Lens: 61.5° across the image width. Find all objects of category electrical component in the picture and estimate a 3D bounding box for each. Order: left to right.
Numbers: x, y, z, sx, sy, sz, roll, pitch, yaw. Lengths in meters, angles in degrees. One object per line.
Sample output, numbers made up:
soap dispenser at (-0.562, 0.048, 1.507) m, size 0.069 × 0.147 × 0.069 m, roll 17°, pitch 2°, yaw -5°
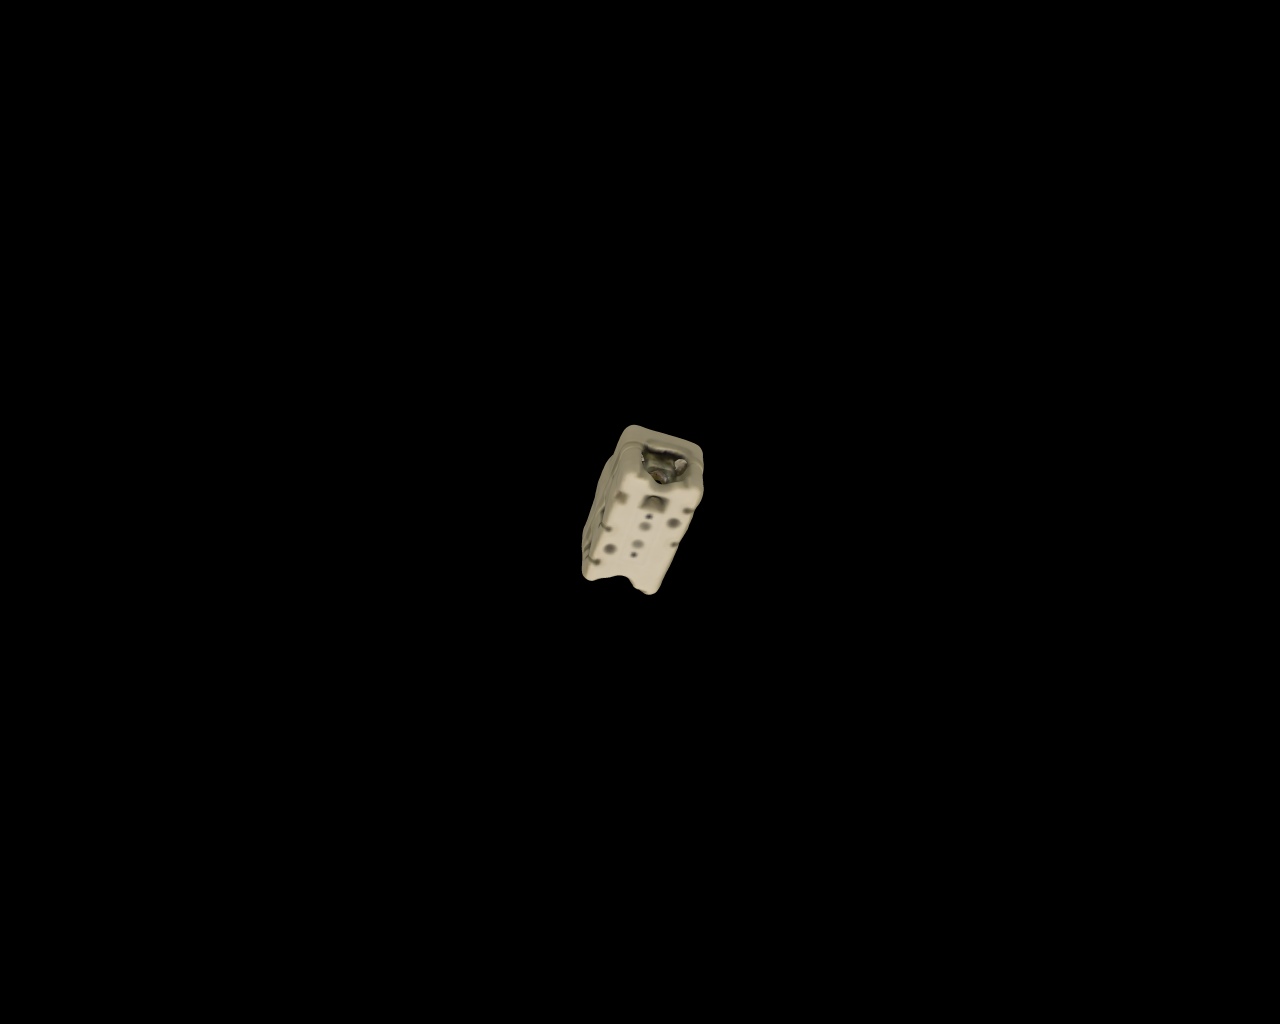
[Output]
electrical component at (0.001, -0.003, 0.650) m, size 0.050 × 0.089 × 0.056 m, roll 15°, pitch 36°, yaw -11°
